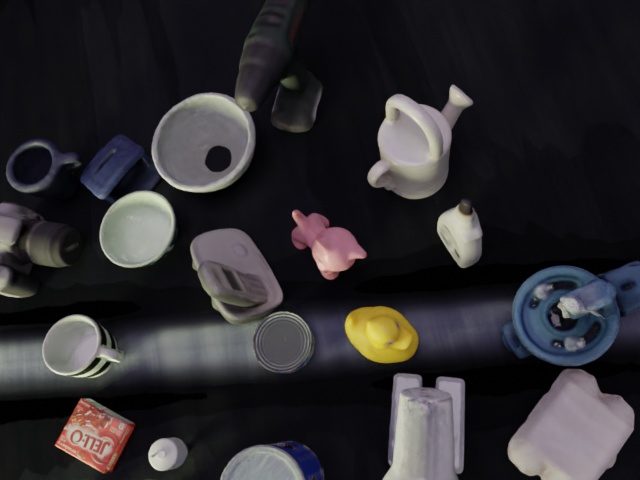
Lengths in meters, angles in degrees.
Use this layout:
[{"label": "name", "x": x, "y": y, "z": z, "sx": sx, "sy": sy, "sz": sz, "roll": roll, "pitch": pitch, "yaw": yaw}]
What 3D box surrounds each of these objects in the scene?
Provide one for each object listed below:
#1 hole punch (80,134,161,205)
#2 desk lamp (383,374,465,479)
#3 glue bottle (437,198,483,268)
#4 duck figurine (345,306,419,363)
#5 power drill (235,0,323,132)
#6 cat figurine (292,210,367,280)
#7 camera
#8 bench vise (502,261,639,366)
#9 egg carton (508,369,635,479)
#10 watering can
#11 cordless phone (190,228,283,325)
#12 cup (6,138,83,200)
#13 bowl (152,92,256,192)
[{"label": "hole punch", "x": -0.326, "y": -0.111, "z": 0.913, "sx": 0.101, "sy": 0.091, "sz": 0.109, "roll": 35, "pitch": 81, "yaw": 18}, {"label": "desk lamp", "x": 0.118, "y": 0.253, "z": 0.662, "sx": 0.117, "sy": 0.214, "sz": 0.203, "roll": 2, "pitch": 73, "yaw": 10}, {"label": "glue bottle", "x": 0.188, "y": -0.019, "z": 0.756, "sx": 0.037, "sy": 0.173, "sz": 0.078, "roll": -28, "pitch": 70, "yaw": 0}, {"label": "duck figurine", "x": 0.082, "y": 0.124, "z": 0.776, "sx": 0.104, "sy": 0.086, "sz": 0.077, "roll": 21, "pitch": 77, "yaw": 15}, {"label": "power drill", "x": -0.055, "y": -0.250, "z": 0.849, "sx": 0.075, "sy": 0.209, "sz": 0.230, "roll": 9, "pitch": 75, "yaw": 12}, {"label": "cat figurine", "x": 0.007, "y": 0.003, "z": 0.809, "sx": 0.067, "sy": 0.118, "sz": 0.127, "roll": -45, "pitch": 71, "yaw": -6}, {"label": "camera", "x": -0.454, "y": 0.015, "z": 0.890, "sx": 0.136, "sy": 0.101, "sz": 0.143, "roll": 7, "pitch": 74, "yaw": 12}, {"label": "bench vise", "x": 0.322, "y": 0.062, "z": 0.685, "sx": 0.207, "sy": 0.220, "sz": 0.121, "roll": -41, "pitch": 71, "yaw": -5}, {"label": "egg carton", "x": 0.312, "y": 0.242, "z": 0.710, "sx": 0.107, "sy": 0.069, "sz": 0.150, "roll": 37, "pitch": 82, "yaw": 18}, {"label": "watering can", "x": 0.135, "y": -0.143, "z": 0.793, "sx": 0.100, "sy": 0.194, "sz": 0.173, "roll": 25, "pitch": 78, "yaw": 16}, {"label": "cordless phone", "x": -0.131, "y": 0.037, "z": 0.785, "sx": 0.094, "sy": 0.185, "sz": 0.147, "roll": -35, "pitch": 71, "yaw": -2}, {"label": "cup", "x": -0.425, "y": -0.108, "z": 0.926, "sx": 0.117, "sy": 0.095, "sz": 0.091, "roll": -13, "pitch": 71, "yaw": 5}, {"label": "bowl", "x": -0.174, "y": -0.142, "z": 0.906, "sx": 0.167, "sy": 0.075, "sz": 0.167, "roll": -3, "pitch": 73, "yaw": 9}]
